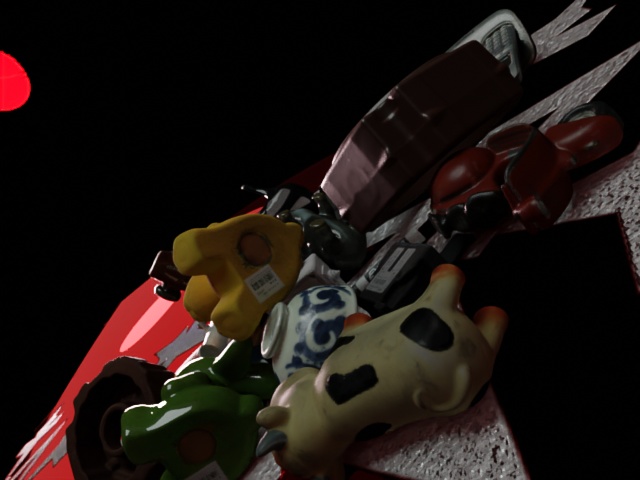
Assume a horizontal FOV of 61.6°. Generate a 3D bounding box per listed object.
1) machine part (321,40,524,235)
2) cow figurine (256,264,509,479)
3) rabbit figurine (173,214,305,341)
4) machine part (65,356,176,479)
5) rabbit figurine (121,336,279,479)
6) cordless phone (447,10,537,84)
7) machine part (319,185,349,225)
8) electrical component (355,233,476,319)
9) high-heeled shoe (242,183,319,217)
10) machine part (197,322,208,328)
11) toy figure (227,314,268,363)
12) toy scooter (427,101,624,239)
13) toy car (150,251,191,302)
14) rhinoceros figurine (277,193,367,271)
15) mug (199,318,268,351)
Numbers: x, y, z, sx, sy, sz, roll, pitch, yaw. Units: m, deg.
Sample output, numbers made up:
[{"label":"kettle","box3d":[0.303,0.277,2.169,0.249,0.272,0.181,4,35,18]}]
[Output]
[{"label":"machine part","box3d":[0.108,-0.109,0.597,0.201,0.087,0.201,-36,-7,-29]},{"label":"cow figurine","box3d":[0.034,0.110,0.390,0.195,0.085,0.127,-33,13,37]},{"label":"rabbit figurine","box3d":[-0.099,0.034,0.610,0.162,0.122,0.173,-47,4,-41]},{"label":"machine part","box3d":[-0.247,0.241,0.686,0.179,0.056,0.179,-11,69,28]},{"label":"rabbit figurine","box3d":[-0.123,0.168,0.578,0.159,0.121,0.170,-40,18,-3]},{"label":"cordless phone","box3d":[0.221,-0.216,0.730,0.146,0.088,0.184,-34,23,37]},{"label":"machine part","box3d":[0.035,-0.061,0.862,0.084,0.039,0.139,-37,30,2]},{"label":"electrical component","box3d":[0.092,0.029,0.502,0.119,0.047,0.075,-50,16,-7]},{"label":"high-heeled shoe","box3d":[-0.103,0.011,0.872,0.086,0.145,0.248,69,-136,-71]},{"label":"machine part","box3d":[-0.116,0.063,0.923,0.243,0.079,0.079,-50,15,-19]},{"label":"toy figure","box3d":[-0.090,0.104,0.689,0.064,0.058,0.154,106,167,-62]},{"label":"toy scooter","box3d":[0.158,-0.044,0.456,0.184,0.075,0.135,-25,20,46]},{"label":"toy car","box3d":[-0.153,0.064,0.809,0.053,0.202,0.089,40,105,52]},{"label":"rhinoceros figurine","box3d":[-0.002,-0.002,0.738,0.073,0.112,0.190,-35,21,-24]},{"label":"mug","box3d":[-0.129,0.121,0.764,0.107,0.109,0.081,-60,16,-6]}]
